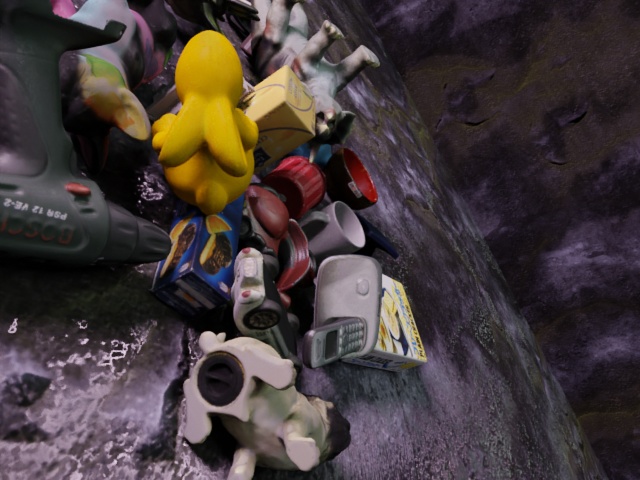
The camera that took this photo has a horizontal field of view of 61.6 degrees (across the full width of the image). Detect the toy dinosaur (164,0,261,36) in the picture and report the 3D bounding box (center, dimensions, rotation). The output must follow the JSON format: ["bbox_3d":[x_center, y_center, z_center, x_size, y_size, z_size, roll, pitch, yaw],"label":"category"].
[{"bbox_3d":[-0.189,-0.375,0.805,0.198,0.105,0.472,42,14,-25],"label":"toy dinosaur"}]

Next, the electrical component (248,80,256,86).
[{"bbox_3d":[-0.109,-0.193,0.880,0.114,0.058,0.134,54,25,-23],"label":"electrical component"}]

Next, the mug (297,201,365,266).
[{"bbox_3d":[-0.002,-0.002,0.825,0.109,0.107,0.081,20,45,-51],"label":"mug"}]

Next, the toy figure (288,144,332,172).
[{"bbox_3d":[-0.039,-0.192,0.994,0.180,0.082,0.089,51,5,-6],"label":"toy figure"}]

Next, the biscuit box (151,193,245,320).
[{"bbox_3d":[-0.133,-0.010,0.622,0.062,0.059,0.203,45,28,-35],"label":"biscuit box"}]

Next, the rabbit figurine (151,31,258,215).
[{"bbox_3d":[-0.123,-0.122,0.558,0.122,0.173,0.162,8,38,-9],"label":"rabbit figurine"}]

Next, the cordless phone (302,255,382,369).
[{"bbox_3d":[0.017,0.093,0.721,0.184,0.089,0.146,0,94,-67],"label":"cordless phone"}]

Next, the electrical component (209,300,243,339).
[{"bbox_3d":[-0.104,0.073,0.638,0.063,0.021,0.094,49,25,-27],"label":"electrical component"}]

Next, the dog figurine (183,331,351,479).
[{"bbox_3d":[-0.049,0.172,0.574,0.190,0.121,0.172,28,41,-74],"label":"dog figurine"}]

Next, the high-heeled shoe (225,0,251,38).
[{"bbox_3d":[-0.086,-0.406,1.101,0.248,0.086,0.145,33,11,-17],"label":"high-heeled shoe"}]

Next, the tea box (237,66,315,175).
[{"bbox_3d":[-0.092,-0.144,0.717,0.068,0.170,0.098,46,26,-34],"label":"tea box"}]

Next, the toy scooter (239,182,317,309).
[{"bbox_3d":[-0.063,0.016,0.724,0.183,0.075,0.135,55,25,-27],"label":"toy scooter"}]

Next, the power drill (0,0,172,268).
[{"bbox_3d":[-0.212,-0.080,0.444,0.232,0.086,0.207,1,100,-55],"label":"power drill"}]

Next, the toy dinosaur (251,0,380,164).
[{"bbox_3d":[-0.047,-0.294,0.874,0.131,0.192,0.405,10,39,-51],"label":"toy dinosaur"}]

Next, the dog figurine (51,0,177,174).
[{"bbox_3d":[-0.221,-0.180,0.583,0.191,0.108,0.219,14,56,-63],"label":"dog figurine"}]

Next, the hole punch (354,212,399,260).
[{"bbox_3d":[0.080,-0.003,1.021,0.142,0.092,0.116,33,32,-42],"label":"hole punch"}]

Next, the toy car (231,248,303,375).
[{"bbox_3d":[-0.058,0.090,0.594,0.201,0.056,0.073,76,5,-49],"label":"toy car"}]

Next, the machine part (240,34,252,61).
[{"bbox_3d":[-0.069,-0.329,1.032,0.179,0.056,0.179,40,5,-4],"label":"machine part"}]
